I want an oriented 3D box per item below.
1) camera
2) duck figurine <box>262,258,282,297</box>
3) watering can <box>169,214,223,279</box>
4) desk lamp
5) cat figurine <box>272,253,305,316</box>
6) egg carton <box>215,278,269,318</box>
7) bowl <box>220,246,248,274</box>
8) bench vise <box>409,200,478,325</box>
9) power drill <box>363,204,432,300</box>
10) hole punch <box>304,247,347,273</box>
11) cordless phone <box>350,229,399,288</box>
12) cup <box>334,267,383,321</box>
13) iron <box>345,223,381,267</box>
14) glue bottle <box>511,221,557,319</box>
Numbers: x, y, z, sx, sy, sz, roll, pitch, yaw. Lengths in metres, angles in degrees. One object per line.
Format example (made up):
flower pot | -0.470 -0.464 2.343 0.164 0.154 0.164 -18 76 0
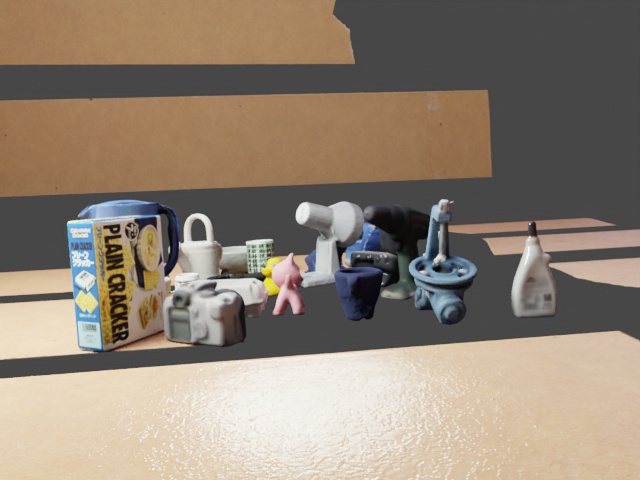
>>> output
camera | -0.182 0.118 0.998 0.142 0.101 0.137 1 6 30
duck figurine | -0.103 0.086 1.382 0.077 0.086 0.105 2 7 38
watering can | -0.324 0.028 1.525 0.100 0.194 0.173 -2 6 11
desk lamp | 0.014 0.005 1.495 0.204 0.213 0.117 -7 7 -38
cat figurine | -0.066 0.087 1.177 0.067 0.118 0.128 -3 6 -4
egg carton | -0.181 0.119 1.157 0.150 0.069 0.107 -2 5 2
bowl | -0.255 0.063 1.752 0.167 0.075 0.167 -3 5 1
bench vise | 0.209 0.034 1.072 0.122 0.220 0.207 -5 6 -20
power drill | 0.181 0.022 1.267 0.075 0.208 0.230 3 8 44
hole punch | 0.015 0.053 1.644 0.109 0.091 0.100 -6 7 -33
cordless phone | 0.145 0.019 1.442 0.147 0.185 0.094 2 7 41
cup | 0.071 0.104 1.059 0.091 0.095 0.118 -1 6 13
iron | 0.133 0.009 1.784 0.119 0.141 0.257 -4 6 -19
glue bottle | 0.385 0.053 1.031 0.078 0.173 0.037 -3 6 0
